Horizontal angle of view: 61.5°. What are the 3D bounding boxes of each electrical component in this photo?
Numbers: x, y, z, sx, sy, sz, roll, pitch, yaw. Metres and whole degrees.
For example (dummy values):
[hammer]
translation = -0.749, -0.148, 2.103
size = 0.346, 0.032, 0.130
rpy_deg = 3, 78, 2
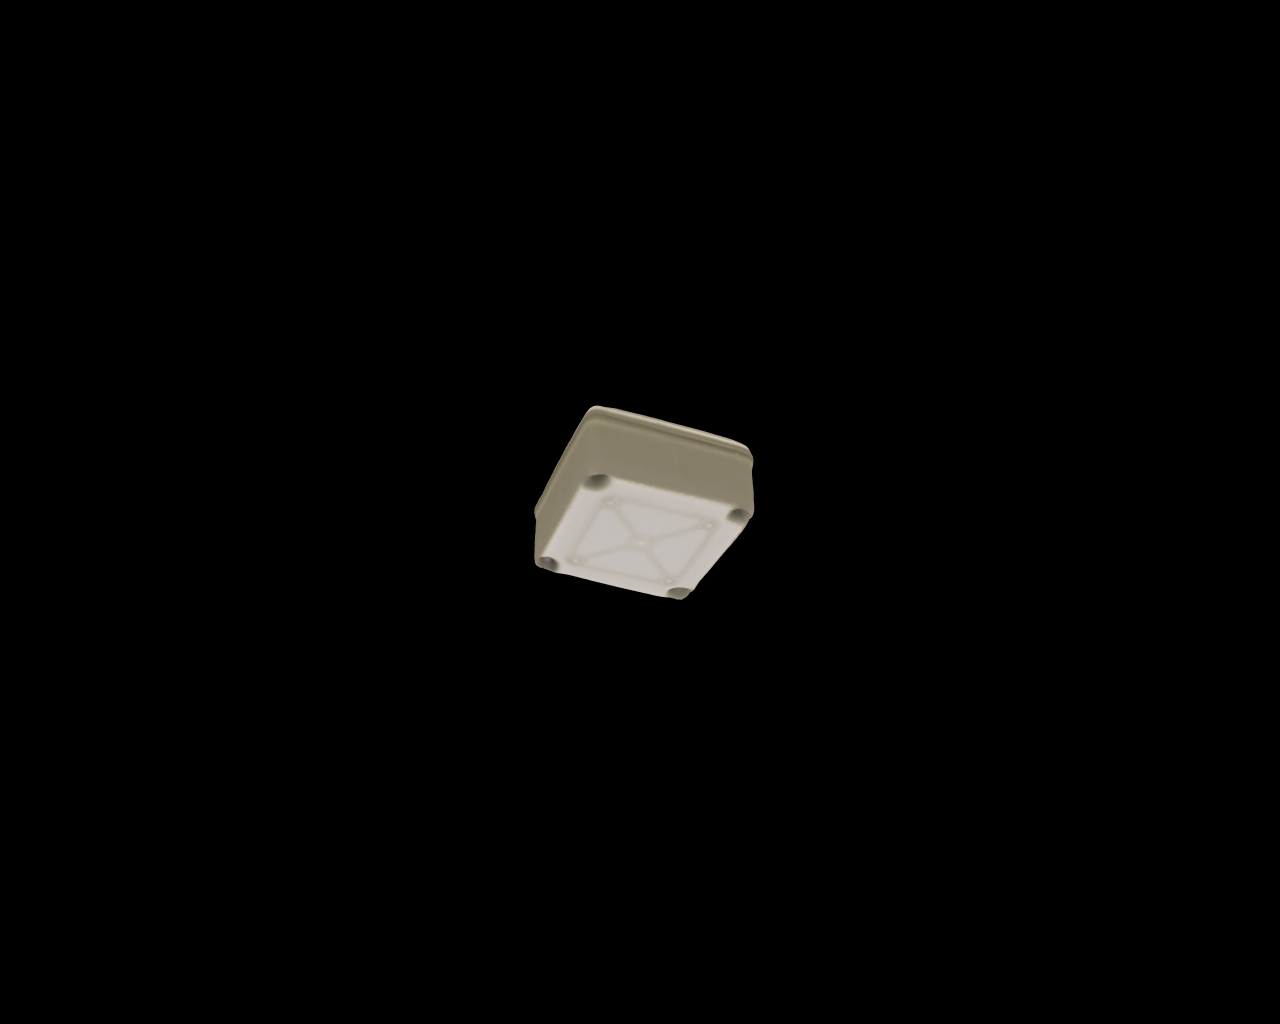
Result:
[electrical component]
translation = 0.001, -0.003, 0.650
size = 0.109, 0.056, 0.108
rpy_deg = 14, -40, -17
